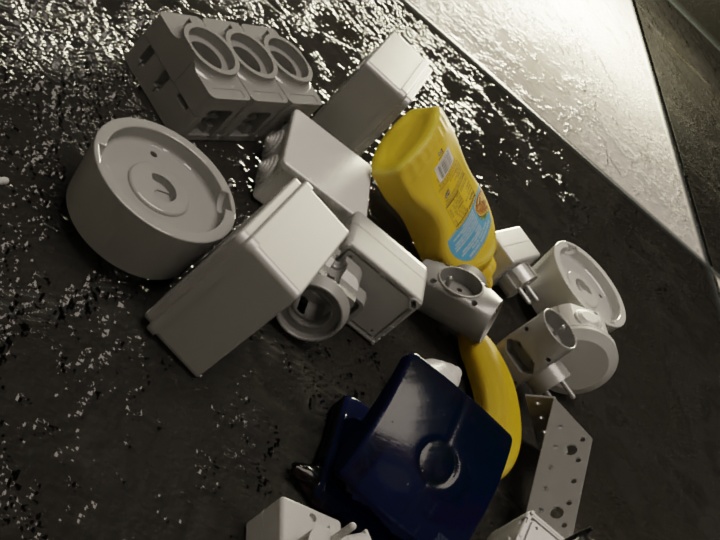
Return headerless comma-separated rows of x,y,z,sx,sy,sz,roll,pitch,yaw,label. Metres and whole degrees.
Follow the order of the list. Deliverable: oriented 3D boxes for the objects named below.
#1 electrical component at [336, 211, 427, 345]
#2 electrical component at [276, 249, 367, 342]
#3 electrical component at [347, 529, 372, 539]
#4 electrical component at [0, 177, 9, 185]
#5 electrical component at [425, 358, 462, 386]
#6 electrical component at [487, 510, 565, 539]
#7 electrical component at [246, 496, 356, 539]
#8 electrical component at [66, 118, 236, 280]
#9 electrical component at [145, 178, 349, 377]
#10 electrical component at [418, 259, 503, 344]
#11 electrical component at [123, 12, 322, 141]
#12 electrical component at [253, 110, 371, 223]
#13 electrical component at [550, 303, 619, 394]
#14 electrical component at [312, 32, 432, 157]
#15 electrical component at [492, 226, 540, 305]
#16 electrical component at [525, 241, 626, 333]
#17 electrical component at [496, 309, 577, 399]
0.000,0.000,0.871,0.096,0.062,0.061,39,31,-16,electrical component
-0.034,0.017,0.813,0.078,0.058,0.057,40,28,-15,electrical component
0.018,0.202,0.671,0.057,0.058,0.078,5,51,-47,electrical component
-0.243,-0.058,0.635,0.065,0.047,0.077,57,31,13,electrical component
0.059,0.091,0.866,0.040,0.040,0.078,56,31,13,electrical component
0.130,0.233,0.772,0.096,0.061,0.061,40,44,-4,electrical component
-0.027,0.173,0.625,0.047,0.076,0.083,31,35,-28,electrical component
-0.146,-0.043,0.729,0.108,0.060,0.108,31,34,-23,electrical component
-0.075,0.004,0.724,0.056,0.109,0.108,48,30,-7,electrical component
0.089,0.019,0.953,0.077,0.044,0.079,29,35,12,electrical component
-0.110,-0.163,0.914,0.150,0.062,0.089,-9,63,-56,electrical component
-0.041,-0.075,0.917,0.100,0.048,0.099,36,32,-21,electrical component
0.205,0.076,1.037,0.080,0.080,0.051,36,27,-21,electrical component
0.006,-0.157,1.013,0.056,0.109,0.108,42,31,-7,electrical component
0.153,0.002,1.082,0.076,0.047,0.066,56,31,14,electrical component
0.218,0.031,1.123,0.108,0.060,0.108,33,33,-25,electrical component
0.163,0.088,0.969,0.079,0.077,0.043,55,31,10,electrical component
